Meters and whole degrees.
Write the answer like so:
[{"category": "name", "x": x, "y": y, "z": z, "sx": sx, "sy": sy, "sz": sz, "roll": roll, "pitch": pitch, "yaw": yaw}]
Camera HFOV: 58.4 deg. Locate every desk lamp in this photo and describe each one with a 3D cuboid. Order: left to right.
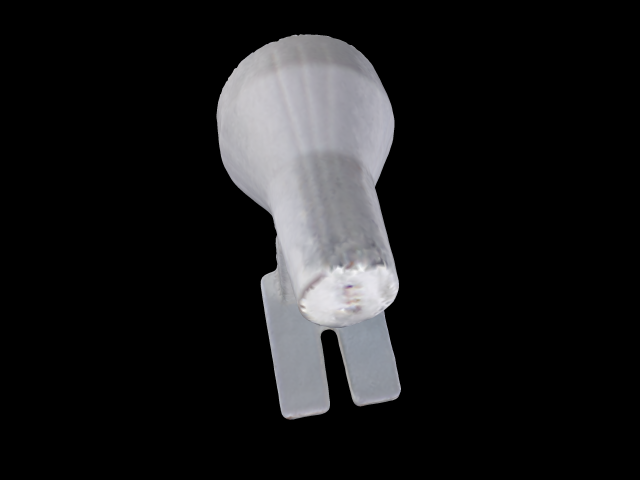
[{"category": "desk lamp", "x": 0.004, "y": 0.001, "z": 0.400, "sx": 0.118, "sy": 0.213, "sz": 0.203, "roll": -11, "pitch": 66, "yaw": -4}]
